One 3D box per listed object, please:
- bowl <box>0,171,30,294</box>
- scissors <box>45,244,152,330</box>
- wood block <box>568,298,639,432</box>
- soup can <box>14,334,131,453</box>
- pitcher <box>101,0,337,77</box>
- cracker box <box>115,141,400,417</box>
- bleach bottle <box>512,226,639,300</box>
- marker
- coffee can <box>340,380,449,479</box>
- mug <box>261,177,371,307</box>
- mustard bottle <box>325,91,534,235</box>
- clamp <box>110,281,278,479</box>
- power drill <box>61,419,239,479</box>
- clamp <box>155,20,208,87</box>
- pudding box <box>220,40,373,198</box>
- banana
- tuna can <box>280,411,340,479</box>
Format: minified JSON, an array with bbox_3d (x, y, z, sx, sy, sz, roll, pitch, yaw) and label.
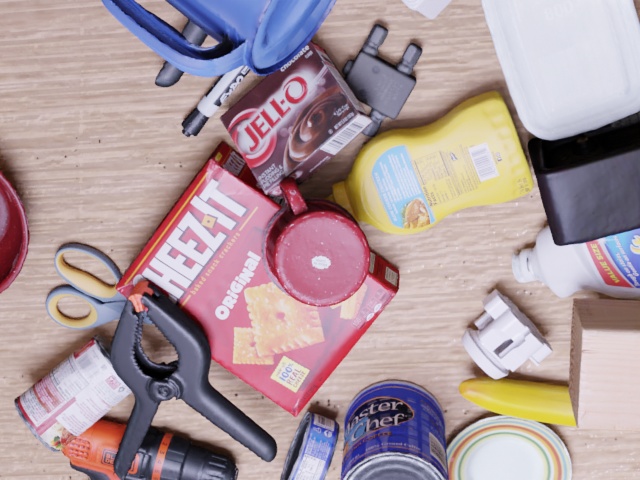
[{"bbox_3d":[-0.347,-0.020,1.012,0.162,0.055,0.162,1,110,4],"label":"bowl"},{"bbox_3d":[-0.186,0.082,1.057,0.201,0.016,0.096,39,109,-9],"label":"scissors"},{"bbox_3d":[0.318,0.106,0.893,0.206,0.090,0.091,2,105,8],"label":"wood block"},{"bbox_3d":[-0.237,0.149,1.043,0.102,0.068,0.068,-39,103,-3],"label":"soup can"},{"bbox_3d":[-0.108,-0.242,0.844,0.243,0.149,0.145,36,113,11],"label":"pitcher"},{"bbox_3d":[-0.057,0.039,1.001,0.213,0.072,0.164,36,108,-8],"label":"cracker box"},{"bbox_3d":[0.296,0.014,0.943,0.251,0.068,0.102,-10,104,29],"label":"bleach bottle"},{"bbox_3d":[-0.086,-0.140,0.967,0.020,0.020,0.121,39,108,-10],"label":"marker"},{"bbox_3d":[0.071,0.211,1.016,0.103,0.140,0.103,1,110,4],"label":"coffee can"},{"bbox_3d":[-0.006,0.001,0.909,0.093,0.081,0.117,-21,97,-4],"label":"mug"},{"bbox_3d":[0.088,-0.057,0.963,0.192,0.058,0.096,-20,111,11],"label":"mustard bottle"},{"bbox_3d":[-0.149,0.139,0.999,0.165,0.036,0.210,-16,113,12],"label":"clamp"},{"bbox_3d":[-0.189,0.281,1.107,0.184,0.057,0.188,15,107,3],"label":"power drill"},{"bbox_3d":[-0.105,-0.227,0.929,0.171,0.039,0.120,-35,101,8],"label":"clamp"},{"bbox_3d":[-0.022,-0.105,0.943,0.114,0.039,0.090,-38,69,15],"label":"pudding box"},{"bbox_3d":[0.232,0.155,1.026,0.198,0.069,0.037,5,67,9],"label":"banana"},{"bbox_3d":[-0.011,0.215,1.053,0.033,0.086,0.086,21,110,-4],"label":"tuna can"}]
